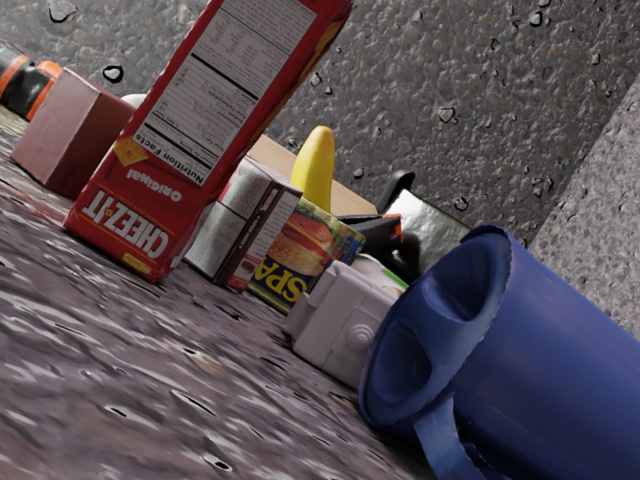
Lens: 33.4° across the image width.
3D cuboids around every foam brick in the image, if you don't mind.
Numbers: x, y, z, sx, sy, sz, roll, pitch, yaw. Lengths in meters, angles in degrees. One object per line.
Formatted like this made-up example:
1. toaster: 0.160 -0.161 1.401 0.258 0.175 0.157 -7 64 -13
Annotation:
1. foam brick: -0.168 -0.072 0.747 0.051 0.078 0.052 36 4 37

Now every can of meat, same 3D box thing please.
1. can of meat: -0.025 0.008 0.853 0.102 0.084 0.057 33 2 13

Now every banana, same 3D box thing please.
1. banana: 0.008 0.006 0.904 0.037 0.069 0.198 -168 -122 -84

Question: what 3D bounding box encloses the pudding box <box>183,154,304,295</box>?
1. pudding box: -0.079 -0.026 0.798 0.114 0.090 0.039 35 6 38

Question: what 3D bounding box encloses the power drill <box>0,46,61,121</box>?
1. power drill: -0.300 -0.160 1.142 0.184 0.057 0.187 35 5 -4

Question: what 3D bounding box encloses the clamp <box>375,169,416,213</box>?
1. clamp: 0.056 0.009 1.204 0.036 0.164 0.210 -8 2 -36

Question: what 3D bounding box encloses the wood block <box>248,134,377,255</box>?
1. wood block: -0.032 -0.024 1.086 0.205 0.091 0.090 31 25 -37

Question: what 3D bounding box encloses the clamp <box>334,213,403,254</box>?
1. clamp: -0.006 0.001 0.965 0.171 0.039 0.120 -8 19 -3

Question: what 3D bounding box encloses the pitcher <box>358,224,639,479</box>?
1. pitcher: 0.151 0.115 0.621 0.242 0.149 0.145 34 -13 -15

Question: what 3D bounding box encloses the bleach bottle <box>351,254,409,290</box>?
1. bleach bottle: 0.123 0.109 0.969 0.251 0.068 0.102 35 3 12

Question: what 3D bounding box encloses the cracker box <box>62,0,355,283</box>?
1. cracker box: -0.063 -0.083 0.680 0.072 0.214 0.164 34 3 -4
